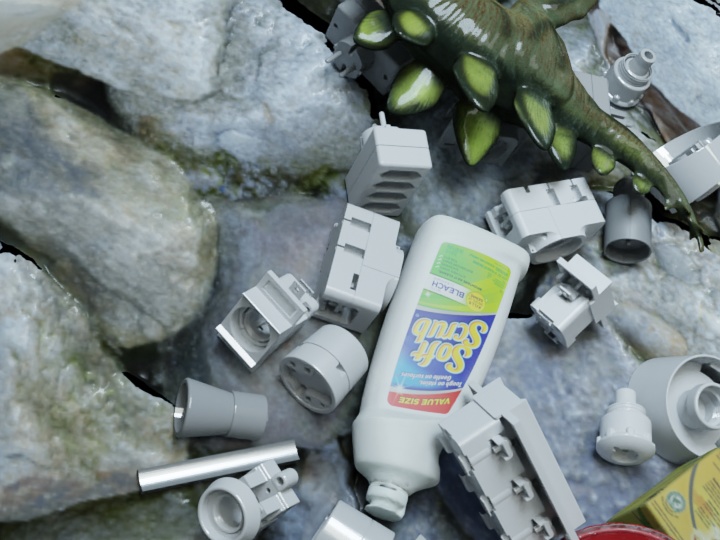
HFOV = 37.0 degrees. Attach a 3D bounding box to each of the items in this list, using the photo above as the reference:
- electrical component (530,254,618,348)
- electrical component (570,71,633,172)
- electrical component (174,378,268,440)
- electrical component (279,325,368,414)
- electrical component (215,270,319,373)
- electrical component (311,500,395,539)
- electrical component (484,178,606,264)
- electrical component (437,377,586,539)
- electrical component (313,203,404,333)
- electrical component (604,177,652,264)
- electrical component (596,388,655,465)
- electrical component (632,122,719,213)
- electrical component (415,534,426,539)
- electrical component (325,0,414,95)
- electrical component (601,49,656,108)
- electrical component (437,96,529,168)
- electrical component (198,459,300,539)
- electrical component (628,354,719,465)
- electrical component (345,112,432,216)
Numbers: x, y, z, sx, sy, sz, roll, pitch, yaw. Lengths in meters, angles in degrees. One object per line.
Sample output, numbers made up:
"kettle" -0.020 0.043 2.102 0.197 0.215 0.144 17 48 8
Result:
"electrical component" 0.183 0.029 0.926 0.064 0.081 0.042 -44 57 -6
"electrical component" 0.234 -0.141 1.052 0.076 0.047 0.083 11 60 -15
"electrical component" -0.101 0.106 0.799 0.065 0.044 0.044 11 60 -20
"electrical component" -0.027 0.075 0.835 0.055 0.055 0.047 43 54 6
"electrical component" -0.069 0.037 0.832 0.042 0.081 0.064 48 35 9
"electrical component" -0.009 0.199 0.775 0.047 0.055 0.055 34 57 4
"electrical component" 0.169 -0.042 0.972 0.089 0.050 0.055 -10 67 -25
"electrical component" 0.112 0.151 0.806 0.063 0.079 0.121 -32 114 -8
"electrical component" 0.000 0.000 0.887 0.056 0.050 0.089 20 58 -10
"electrical component" 0.253 -0.051 1.012 0.043 0.043 0.081 17 58 -11
"electrical component" 0.224 0.130 0.905 0.048 0.048 0.062 19 51 -10
"electrical component" 0.320 -0.102 1.036 0.099 0.099 0.064 -37 86 -32
"electrical component" 0.028 0.233 0.764 0.042 0.063 0.081 45 58 6
"electrical component" 0.000 -0.203 0.999 0.083 0.047 0.076 47 59 8
"electrical component" 0.276 -0.199 1.089 0.048 0.062 0.048 9 61 -16
"electrical component" 0.115 -0.135 1.008 0.081 0.042 0.063 4 60 -19
"electrical component" -0.081 0.166 0.757 0.048 0.066 0.055 56 26 13
"electrical component" 0.288 0.120 0.936 0.099 0.064 0.099 5 75 -20
"electrical component" 0.021 -0.100 0.929 0.047 0.083 0.075 1 63 -20
